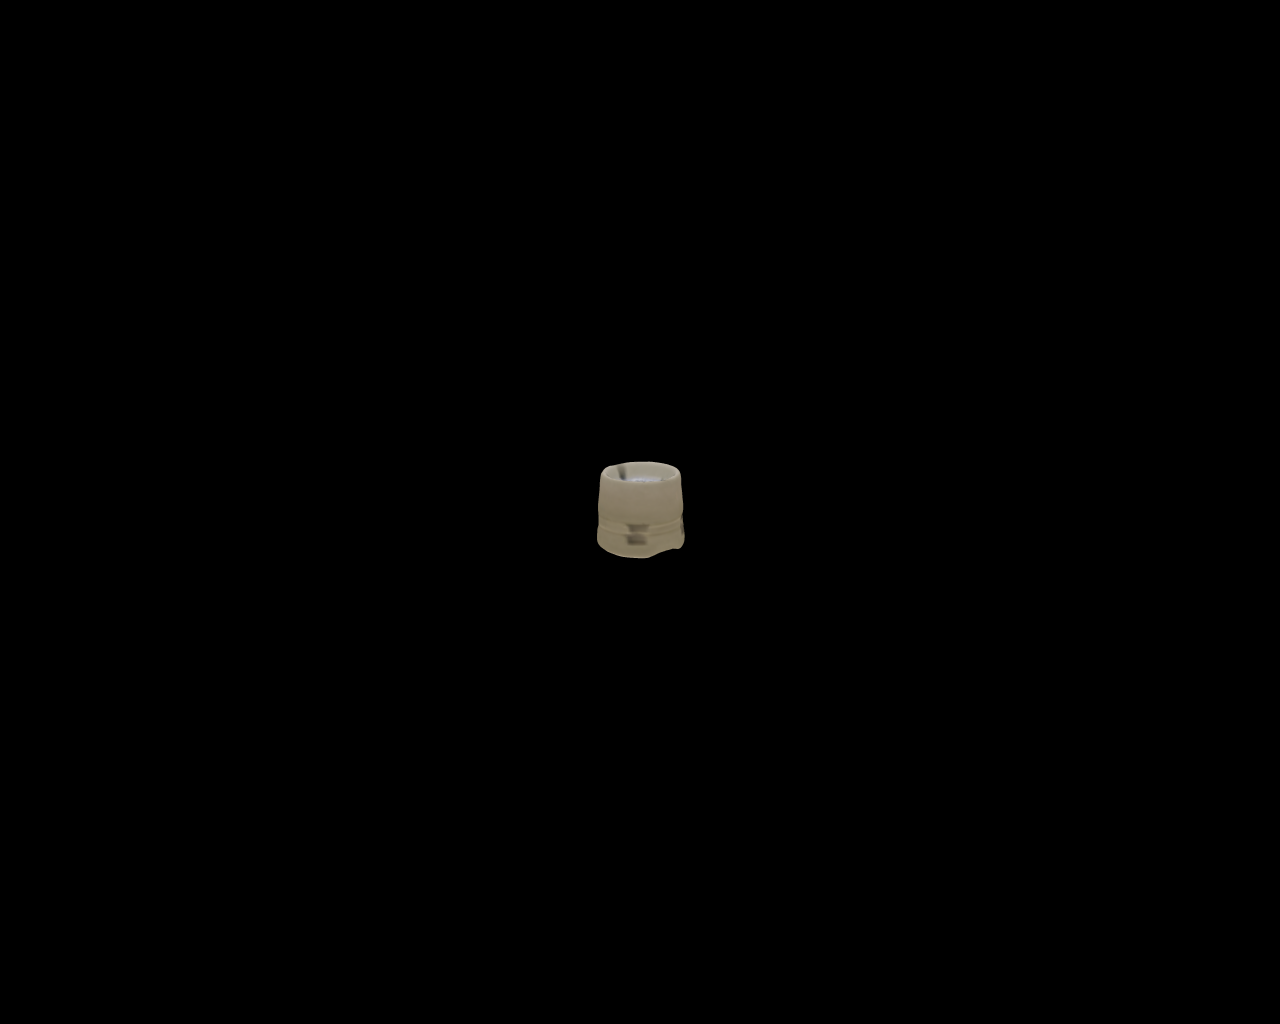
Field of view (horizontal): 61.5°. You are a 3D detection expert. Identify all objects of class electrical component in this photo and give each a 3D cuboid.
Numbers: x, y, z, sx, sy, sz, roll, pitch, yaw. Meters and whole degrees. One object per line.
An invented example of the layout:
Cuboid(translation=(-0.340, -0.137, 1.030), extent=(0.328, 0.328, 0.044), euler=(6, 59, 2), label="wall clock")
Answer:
Cuboid(translation=(0.001, -0.003, 0.650), extent=(0.055, 0.047, 0.055), euler=(0, 18, 0), label="electrical component")
